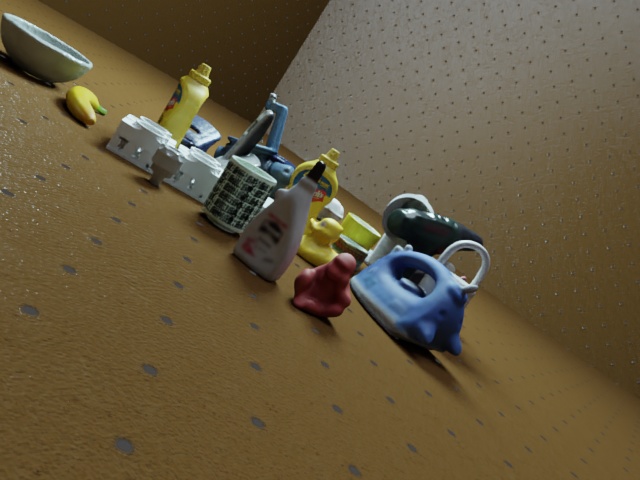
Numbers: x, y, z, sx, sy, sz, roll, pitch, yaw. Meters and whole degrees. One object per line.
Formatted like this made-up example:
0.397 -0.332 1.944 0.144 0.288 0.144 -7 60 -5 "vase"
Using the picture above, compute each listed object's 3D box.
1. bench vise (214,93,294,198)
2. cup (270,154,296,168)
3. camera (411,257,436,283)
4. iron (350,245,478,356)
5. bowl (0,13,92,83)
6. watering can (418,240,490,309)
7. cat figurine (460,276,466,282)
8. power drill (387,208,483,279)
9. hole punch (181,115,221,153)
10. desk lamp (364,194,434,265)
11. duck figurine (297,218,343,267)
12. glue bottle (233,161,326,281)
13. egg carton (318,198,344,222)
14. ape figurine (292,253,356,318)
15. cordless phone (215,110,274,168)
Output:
-0.116 -0.215 1.338 0.208 0.219 0.121 32 9 -9 "bench vise"
-0.115 -0.171 1.510 0.118 0.095 0.091 31 9 -13 "cup"
0.271 0.103 1.398 0.136 0.101 0.144 39 10 30 "camera"
0.152 0.079 0.973 0.119 0.141 0.257 26 11 -39 "iron"
-0.517 -0.342 1.063 0.167 0.074 0.167 33 9 -5 "bowl"
0.245 0.085 1.103 0.101 0.194 0.172 29 10 -25 "watering can"
0.268 0.119 1.248 0.128 0.117 0.067 26 11 -39 "cat figurine"
0.204 0.038 1.160 0.230 0.208 0.075 27 11 -34 "power drill"
-0.274 -0.215 1.192 0.108 0.091 0.101 35 9 8 "hole punch"
0.194 -0.018 1.402 0.118 0.213 0.203 34 9 5 "desk lamp"
0.010 0.004 1.050 0.104 0.086 0.077 34 9 1 "duck figurine"
-0.044 -0.033 0.774 0.078 0.173 0.037 36 9 16 "glue bottle"
-0.002 -0.103 1.628 0.150 0.069 0.107 32 9 -12 "egg carton"
0.013 0.056 0.763 0.077 0.092 0.076 36 9 15 "ape figurine"
-0.153 -0.192 1.197 0.094 0.185 0.147 29 10 -24 "cordless phone"
